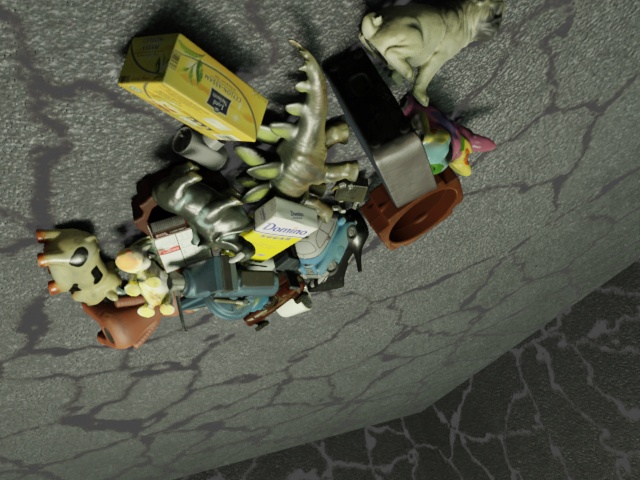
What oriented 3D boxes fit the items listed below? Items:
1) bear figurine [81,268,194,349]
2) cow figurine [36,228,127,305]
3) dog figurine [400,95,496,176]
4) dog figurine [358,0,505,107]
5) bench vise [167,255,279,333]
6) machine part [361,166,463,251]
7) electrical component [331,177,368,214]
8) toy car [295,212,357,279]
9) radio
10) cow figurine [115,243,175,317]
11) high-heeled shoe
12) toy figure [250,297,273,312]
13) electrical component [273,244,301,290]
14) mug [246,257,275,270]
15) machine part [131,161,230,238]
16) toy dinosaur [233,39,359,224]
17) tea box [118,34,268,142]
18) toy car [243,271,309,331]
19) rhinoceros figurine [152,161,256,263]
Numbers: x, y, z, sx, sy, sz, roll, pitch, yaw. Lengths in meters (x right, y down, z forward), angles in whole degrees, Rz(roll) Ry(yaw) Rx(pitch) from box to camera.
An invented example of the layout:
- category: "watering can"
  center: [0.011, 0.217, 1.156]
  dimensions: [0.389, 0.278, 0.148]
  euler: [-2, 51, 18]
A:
- category: "bear figurine"
  center: [-0.366, 0.136, 1.118]
  dimensions: [0.196, 0.132, 0.120]
  euler: [-38, 125, -37]
- category: "cow figurine"
  center: [-0.417, 0.052, 0.954]
  dimensions: [0.127, 0.085, 0.194]
  euler: [-7, 146, -16]
- category: "dog figurine"
  center: [0.225, -0.163, 0.972]
  dimensions: [0.219, 0.192, 0.108]
  euler: [15, 128, -27]
- category: "dog figurine"
  center: [0.164, -0.317, 0.771]
  dimensions: [0.190, 0.121, 0.172]
  euler: [-47, 149, 11]
- category: "bench vise"
  center: [-0.206, 0.099, 1.013]
  dimensions: [0.223, 0.129, 0.241]
  euler: [-11, 170, -44]
- category: "machine part"
  center: [0.196, -0.079, 1.139]
  dimensions: [0.201, 0.087, 0.201]
  euler: [-36, 157, 7]
- category: "electrical component"
  center: [0.055, -0.093, 1.073]
  dimensions: [0.078, 0.045, 0.102]
  euler: [11, 143, -11]
- category: "toy car"
  center: [-0.002, -0.003, 1.106]
  dimensions: [0.109, 0.161, 0.102]
  euler: [0, 143, 45]
- category: "radio"
  center: [0.087, -0.172, 0.801]
  dimensions: [0.073, 0.230, 0.131]
  euler: [-29, 146, 6]
- category: "cow figurine"
  center: [-0.320, 0.059, 0.991]
  dimensions: [0.068, 0.098, 0.167]
  euler: [-11, 133, -1]
- category: "high-heeled shoe"
  center: [0.028, 0.032, 1.239]
  dimensions: [0.086, 0.145, 0.249]
  euler: [4, 159, -35]
- category: "toy figure"
  center: [-0.180, 0.113, 1.194]
  dimensions: [0.180, 0.089, 0.082]
  euler: [28, 83, -39]
- category: "electrical component"
  center: [-0.062, 0.044, 1.151]
  dimensions: [0.074, 0.119, 0.048]
  euler: [17, 132, -45]
- category: "mug"
  center: [-0.141, 0.057, 1.138]
  dimensions: [0.107, 0.110, 0.080]
  euler: [-9, 146, -50]
- category: "machine part"
  center: [-0.232, -0.061, 0.927]
  dimensions: [0.179, 0.056, 0.179]
  euler: [-18, 149, -11]
- category: "toy dinosaur"
  center: [-0.038, -0.132, 0.899]
  dimensions: [0.198, 0.105, 0.470]
  euler: [-8, 146, -23]
- category: "tea box"
  center: [-0.161, -0.194, 0.706]
  dimensions: [0.098, 0.068, 0.169]
  euler: [11, 170, 34]
- category: "toy car"
  center: [-0.118, 0.146, 1.298]
  dimensions: [0.202, 0.089, 0.053]
  euler: [-36, 179, 22]
- category: "rhinoceros figurine"
  center: [-0.171, -0.037, 0.842]
  dimensions: [0.112, 0.073, 0.190]
  euler: [-48, 119, 3]
